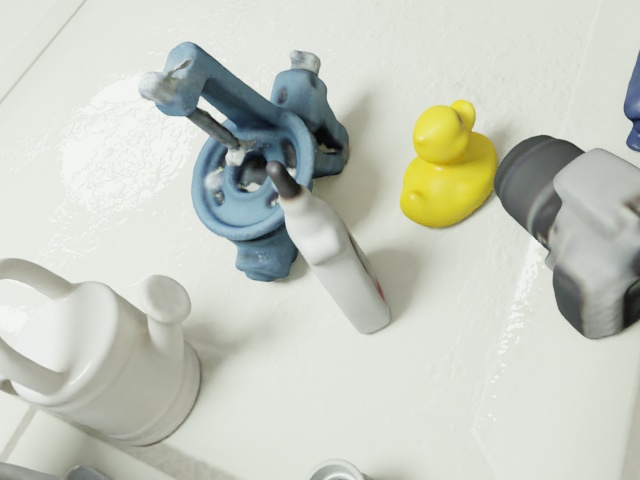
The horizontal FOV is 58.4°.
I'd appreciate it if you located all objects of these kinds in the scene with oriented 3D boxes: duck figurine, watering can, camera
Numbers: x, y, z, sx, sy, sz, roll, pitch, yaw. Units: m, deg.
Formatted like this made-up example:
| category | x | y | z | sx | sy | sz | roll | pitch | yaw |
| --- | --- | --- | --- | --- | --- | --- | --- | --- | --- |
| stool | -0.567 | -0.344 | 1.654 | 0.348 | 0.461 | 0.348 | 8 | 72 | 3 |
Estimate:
| category | x | y | z | sx | sy | sz | roll | pitch | yaw |
| --- | --- | --- | --- | --- | --- | --- | --- | --- | --- |
| duck figurine | 0.100 | -0.069 | 0.475 | 0.077 | 0.086 | 0.105 | 27 | 72 | 38 |
| watering can | -0.178 | 0.077 | 0.439 | 0.173 | 0.195 | 0.100 | -38 | 49 | -3 |
| camera | 0.195 | -0.030 | 0.390 | 0.143 | 0.101 | 0.136 | -35 | 49 | 0 |

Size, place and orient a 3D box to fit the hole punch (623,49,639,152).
| category | x | y | z | sx | sy | sz | roll | pitch | yaw |
| --- | --- | --- | --- | --- | --- | --- | --- | --- | --- |
| hole punch | 0.286 | -0.116 | 0.413 | 0.108 | 0.091 | 0.101 | 15 | 65 | 34 |

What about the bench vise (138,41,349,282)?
| category | x | y | z | sx | sy | sz | roll | pitch | yaw |
| --- | --- | --- | --- | --- | --- | --- | --- | --- | --- |
| bench vise | -0.064 | -0.097 | 0.489 | 0.121 | 0.220 | 0.207 | -12 | 53 | 19 |

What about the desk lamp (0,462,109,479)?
| category | x | y | z | sx | sy | sz | roll | pitch | yaw |
| --- | --- | --- | --- | --- | --- | --- | --- | --- | --- |
| desk lamp | -0.240 | 0.177 | 0.386 | 0.202 | 0.214 | 0.118 | 12 | 64 | 33 |

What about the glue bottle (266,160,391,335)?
| category | x | y | z | sx | sy | sz | roll | pitch | yaw |
| --- | --- | --- | --- | --- | --- | --- | --- | --- | --- |
| glue bottle | 0.004 | 0.001 | 0.416 | 0.037 | 0.174 | 0.078 | -29 | 49 | 5 |
